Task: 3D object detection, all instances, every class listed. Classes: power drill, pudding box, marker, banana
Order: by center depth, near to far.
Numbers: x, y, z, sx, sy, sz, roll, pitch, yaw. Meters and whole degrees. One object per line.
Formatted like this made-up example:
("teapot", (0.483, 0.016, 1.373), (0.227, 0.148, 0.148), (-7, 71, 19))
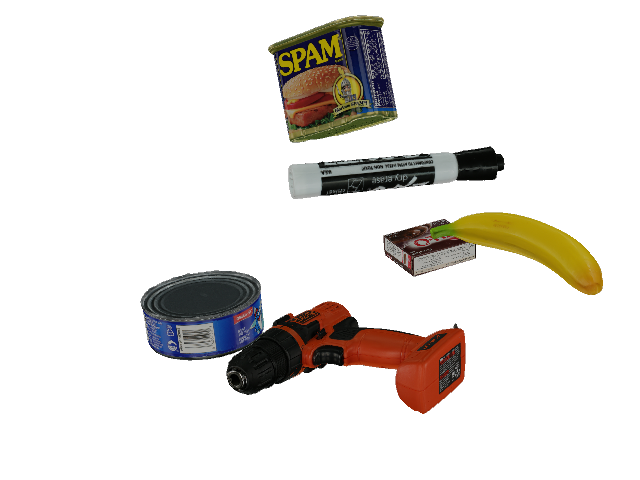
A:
("marker", (0.043, -0.038, 0.590), (0.121, 0.020, 0.020), (-6, 1, -10))
("power drill", (0.028, 0.111, 1.002), (0.188, 0.057, 0.184), (9, 21, 31))
("banana", (0.200, 0.008, 1.027), (0.069, 0.037, 0.198), (-39, 37, -28))
("pudding box", (0.164, 0.010, 1.605), (0.113, 0.039, 0.090), (-17, 27, -20))

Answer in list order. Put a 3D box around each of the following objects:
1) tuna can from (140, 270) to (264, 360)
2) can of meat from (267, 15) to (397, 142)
("tuna can", (-0.083, 0.053, 0.763), (0.086, 0.034, 0.086), (-5, 20, 2))
("can of meat", (0.011, -0.133, 0.897), (0.102, 0.084, 0.057), (-12, -1, 40))
